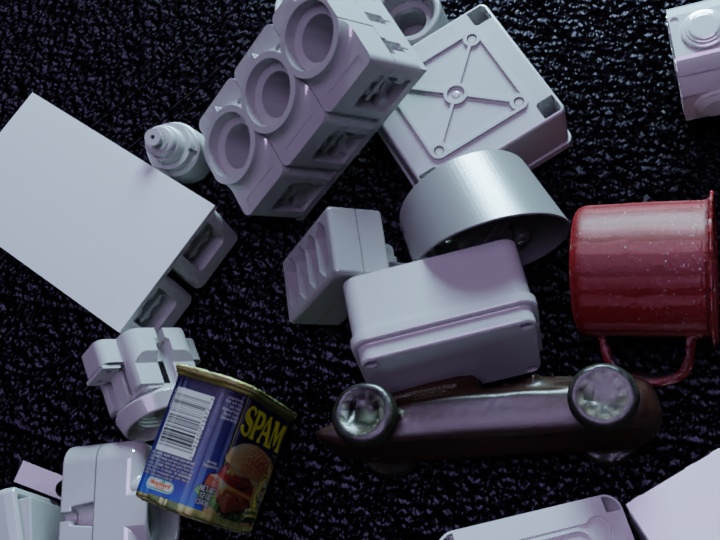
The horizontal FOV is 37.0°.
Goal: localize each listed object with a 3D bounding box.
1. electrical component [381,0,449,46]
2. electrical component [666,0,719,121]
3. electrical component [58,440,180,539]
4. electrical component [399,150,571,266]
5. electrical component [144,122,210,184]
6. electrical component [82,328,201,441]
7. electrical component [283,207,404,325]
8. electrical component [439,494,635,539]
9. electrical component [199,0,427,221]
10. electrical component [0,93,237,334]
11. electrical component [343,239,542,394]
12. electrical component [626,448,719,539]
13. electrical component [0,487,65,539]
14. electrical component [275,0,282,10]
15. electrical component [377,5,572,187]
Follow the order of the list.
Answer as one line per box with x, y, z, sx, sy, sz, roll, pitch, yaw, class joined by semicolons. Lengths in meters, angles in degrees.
0.038;-0.173;0.778;0.055;0.047;0.055;-5;67;13;electrical component
0.230;-0.137;0.694;0.051;0.080;0.080;-11;66;17;electrical component
-0.154;0.160;0.691;0.059;0.053;0.095;-8;67;12;electrical component
0.076;-0.027;0.681;0.099;0.099;0.064;-26;58;4;electrical component
-0.134;-0.087;0.777;0.040;0.078;0.040;-1;83;12;electrical component
-0.138;0.076;0.710;0.058;0.078;0.057;-44;59;36;electrical component
0.000;0.000;0.709;0.076;0.083;0.047;3;64;-25;electrical component
0.096;0.177;0.594;0.113;0.057;0.078;-9;64;-15;electrical component
-0.040;-0.116;0.727;0.150;0.062;0.089;-48;59;32;electrical component
-0.193;-0.034;0.777;0.186;0.060;0.105;31;79;24;electrical component
0.052;0.035;0.667;0.113;0.078;0.057;-14;58;4;electrical component
0.236;0.134;0.592;0.150;0.061;0.089;-31;64;1;electrical component
-0.221;0.195;0.692;0.061;0.061;0.096;-20;65;7;electrical component
-0.033;-0.185;0.802;0.055;0.047;0.055;-5;67;13;electrical component
0.070;-0.107;0.737;0.109;0.056;0.108;-31;64;1;electrical component
